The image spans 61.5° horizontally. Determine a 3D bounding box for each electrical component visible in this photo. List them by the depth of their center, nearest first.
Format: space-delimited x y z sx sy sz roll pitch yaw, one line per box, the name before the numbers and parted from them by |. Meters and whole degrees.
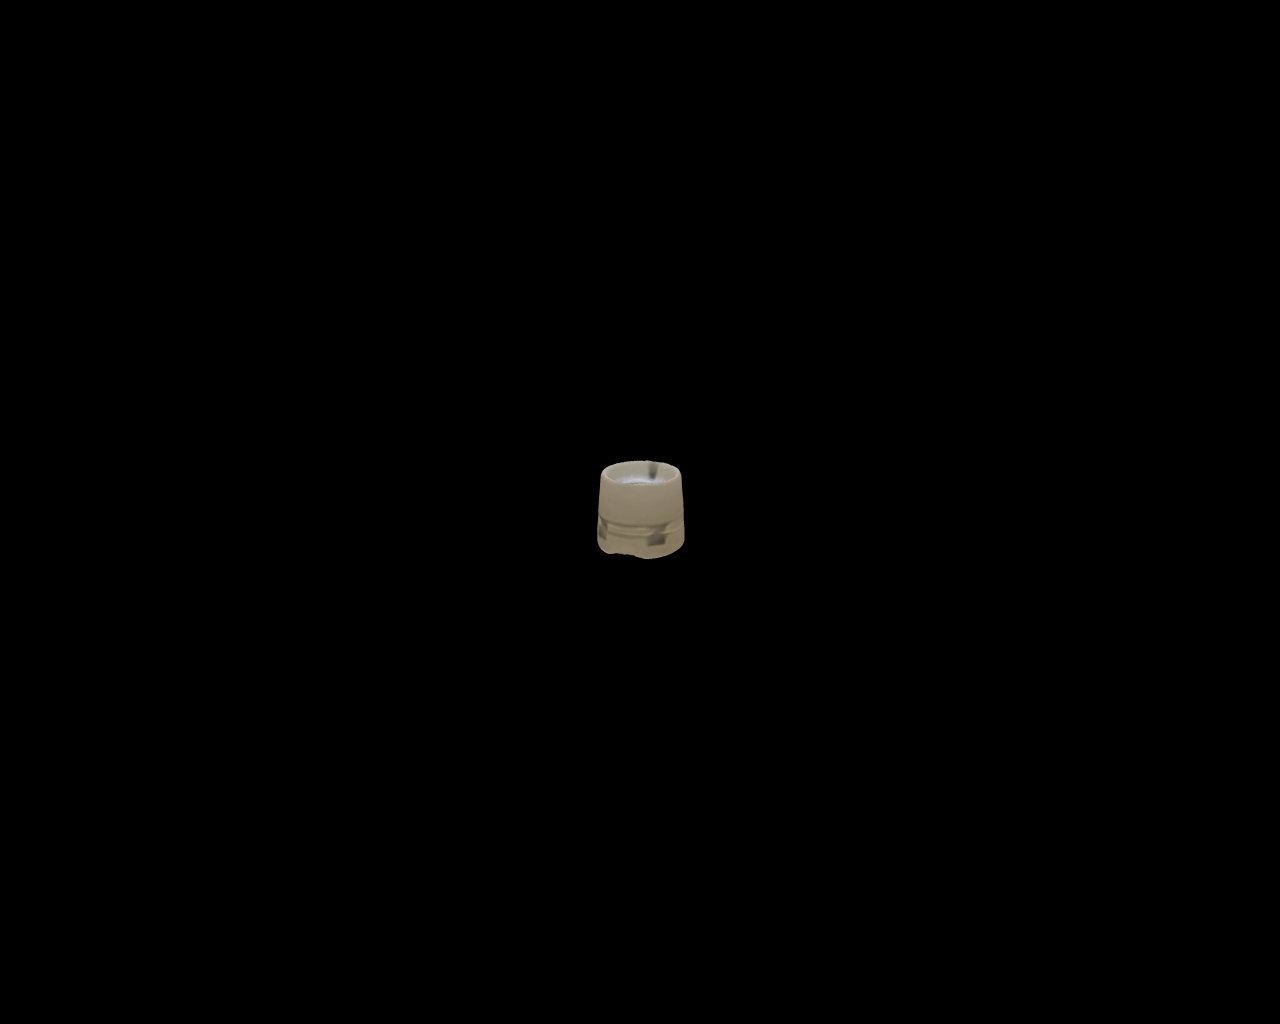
electrical component | 0.001 -0.003 0.650 0.055 0.047 0.055 0 20 0
